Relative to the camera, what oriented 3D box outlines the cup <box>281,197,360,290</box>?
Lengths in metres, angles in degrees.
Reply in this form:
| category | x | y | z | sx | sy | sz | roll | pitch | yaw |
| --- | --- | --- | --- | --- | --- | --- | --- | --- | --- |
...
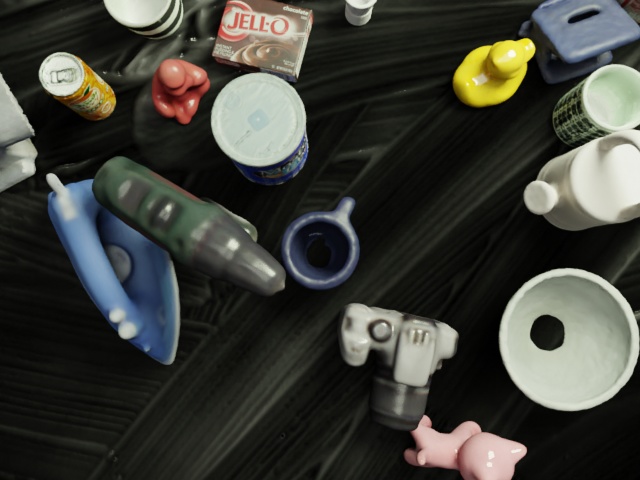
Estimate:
| category | x | y | z | sx | sy | sz | roll | pitch | yaw |
| --- | --- | --- | --- | --- | --- | --- | --- | --- | --- |
| cup | 0.006 | 0.003 | 0.701 | 0.091 | 0.095 | 0.118 | 29 | 87 | 2 |

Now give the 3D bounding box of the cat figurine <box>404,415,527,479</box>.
| category | x | y | z | sx | sy | sz | roll | pitch | yaw |
| --- | --- | --- | --- | --- | --- | --- | --- | --- | --- |
| cat figurine | 0.171 | 0.257 | 0.677 | 0.128 | 0.117 | 0.067 | 4 | 87 | 0 |

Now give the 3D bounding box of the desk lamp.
| category | x | y | z | sx | sy | sz | roll | pitch | yaw |
| --- | --- | --- | --- | --- | --- | --- | --- | --- | --- |
| desk lamp | -0.409 | -0.121 | 0.647 | 0.203 | 0.213 | 0.118 | -31 | 87 | -2 |

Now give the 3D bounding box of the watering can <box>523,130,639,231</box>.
| category | x | y | z | sx | sy | sz | roll | pitch | yaw |
| --- | --- | --- | --- | --- | --- | --- | --- | --- | --- |
| watering can | 0.323 | -0.063 | 0.657 | 0.173 | 0.194 | 0.101 | -36 | 87 | -2 |

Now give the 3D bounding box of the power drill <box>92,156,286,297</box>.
| category | x | y | z | sx | sy | sz | roll | pitch | yaw |
| --- | --- | --- | --- | --- | --- | --- | --- | --- | --- |
| power drill | -0.131 | -0.009 | 0.645 | 0.229 | 0.208 | 0.076 | 30 | 87 | 2 |

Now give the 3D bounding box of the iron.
| category | x | y | z | sx | sy | sz | roll | pitch | yaw |
| --- | --- | --- | --- | --- | --- | --- | --- | --- | --- |
| iron | -0.243 | 0.037 | 0.675 | 0.118 | 0.141 | 0.258 | -25 | 87 | -1 |

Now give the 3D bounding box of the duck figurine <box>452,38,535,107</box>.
| category | x | y | z | sx | sy | sz | roll | pitch | yaw |
| --- | --- | --- | --- | --- | --- | --- | --- | --- | --- |
| duck figurine | 0.221 | -0.216 | 0.719 | 0.104 | 0.086 | 0.077 | -29 | 87 | -2 |

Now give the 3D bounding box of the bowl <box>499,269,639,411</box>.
| category | x | y | z | sx | sy | sz | roll | pitch | yaw |
| --- | --- | --- | --- | --- | --- | --- | --- | --- | --- |
| bowl | 0.294 | 0.120 | 0.707 | 0.167 | 0.074 | 0.167 | 0 | 87 | 0 |

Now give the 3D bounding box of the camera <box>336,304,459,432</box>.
| category | x | y | z | sx | sy | sz | roll | pitch | yaw |
| --- | --- | --- | --- | --- | --- | --- | --- | --- | --- |
| camera | 0.086 | 0.154 | 0.691 | 0.143 | 0.101 | 0.137 | 11 | 87 | 0 |

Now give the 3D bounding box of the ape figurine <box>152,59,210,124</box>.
| category | x | y | z | sx | sy | sz | roll | pitch | yaw |
| --- | --- | --- | --- | --- | --- | --- | --- | --- | --- |
| ape figurine | -0.178 | -0.195 | 0.713 | 0.078 | 0.092 | 0.076 | -22 | 87 | -1 |

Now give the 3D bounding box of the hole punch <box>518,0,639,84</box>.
| category | x | y | z | sx | sy | sz | roll | pitch | yaw |
| --- | --- | --- | --- | --- | --- | --- | --- | --- | --- |
| hole punch | 0.323 | -0.264 | 0.720 | 0.108 | 0.091 | 0.101 | -21 | 87 | -1 |
